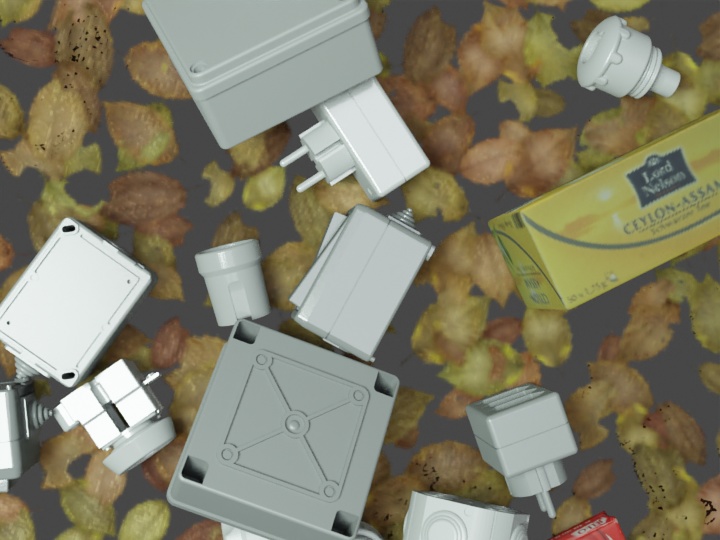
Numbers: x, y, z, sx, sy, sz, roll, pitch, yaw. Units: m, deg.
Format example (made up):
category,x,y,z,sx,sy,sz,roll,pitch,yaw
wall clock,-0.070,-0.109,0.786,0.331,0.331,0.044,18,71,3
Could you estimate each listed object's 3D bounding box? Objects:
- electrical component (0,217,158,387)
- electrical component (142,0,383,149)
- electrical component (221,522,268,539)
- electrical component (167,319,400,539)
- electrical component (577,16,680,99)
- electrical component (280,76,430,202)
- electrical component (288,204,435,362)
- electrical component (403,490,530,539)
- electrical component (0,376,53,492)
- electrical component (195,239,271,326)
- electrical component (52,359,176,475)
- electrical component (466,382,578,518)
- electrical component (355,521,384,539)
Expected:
category,x,y,z,sx,sy,sz,roll,pitch,yaw
electrical component,-0.173,0.024,0.642,0.062,0.061,0.096,36,86,-4
electrical component,-0.058,-0.140,0.631,0.109,0.056,0.108,-27,48,-6
electrical component,-0.053,0.160,0.662,0.062,0.043,0.043,-12,91,-7
electrical component,-0.044,0.100,0.636,0.109,0.056,0.108,21,60,-5
electrical component,0.174,-0.130,0.688,0.062,0.048,0.048,21,87,-11
electrical component,-0.013,-0.077,0.666,0.076,0.047,0.083,-33,93,-5
electrical component,0.000,0.000,0.659,0.061,0.062,0.096,29,87,-5
electrical component,0.063,0.166,0.656,0.080,0.080,0.051,12,82,-6
electrical component,-0.230,0.099,0.635,0.096,0.062,0.061,-6,90,-6
electrical component,-0.077,0.008,0.663,0.040,0.040,0.046,-15,97,-6
electrical component,-0.144,0.090,0.653,0.066,0.048,0.055,-35,85,-5
electrical component,0.105,0.116,0.667,0.047,0.066,0.076,-19,91,-6
electrical component,-0.003,0.179,0.657,0.043,0.062,0.043,0,89,-6
